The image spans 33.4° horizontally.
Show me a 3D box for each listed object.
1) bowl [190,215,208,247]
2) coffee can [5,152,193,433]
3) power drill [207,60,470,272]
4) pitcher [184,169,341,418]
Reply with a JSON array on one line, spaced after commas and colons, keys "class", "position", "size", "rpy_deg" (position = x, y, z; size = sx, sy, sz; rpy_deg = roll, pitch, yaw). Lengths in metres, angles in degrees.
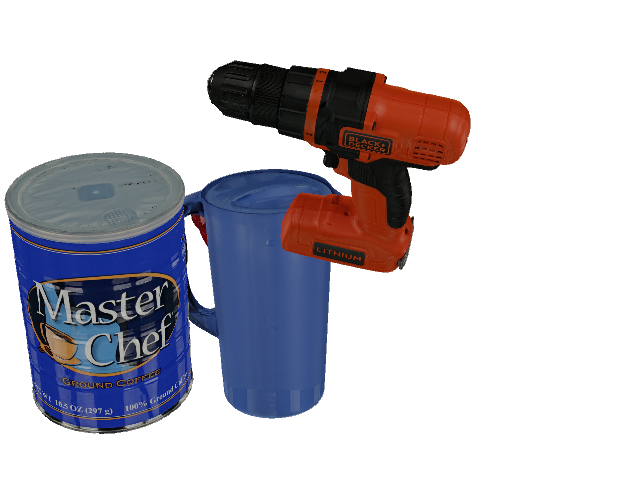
[{"class": "bowl", "position": [-0.080, -0.006, 1.320], "size": [0.162, 0.055, 0.162], "rpy_deg": [4, 25, -2]}, {"class": "coffee can", "position": [-0.131, 0.031, 0.652], "size": [0.103, 0.140, 0.103], "rpy_deg": [1, 30, -1]}, {"class": "power drill", "position": [0.009, -0.054, 0.795], "size": [0.184, 0.057, 0.188], "rpy_deg": [13, -30, 6]}, {"class": "pitcher", "position": [-0.062, 0.055, 1.100], "size": [0.144, 0.243, 0.149], "rpy_deg": [-20, 29, -40]}]
